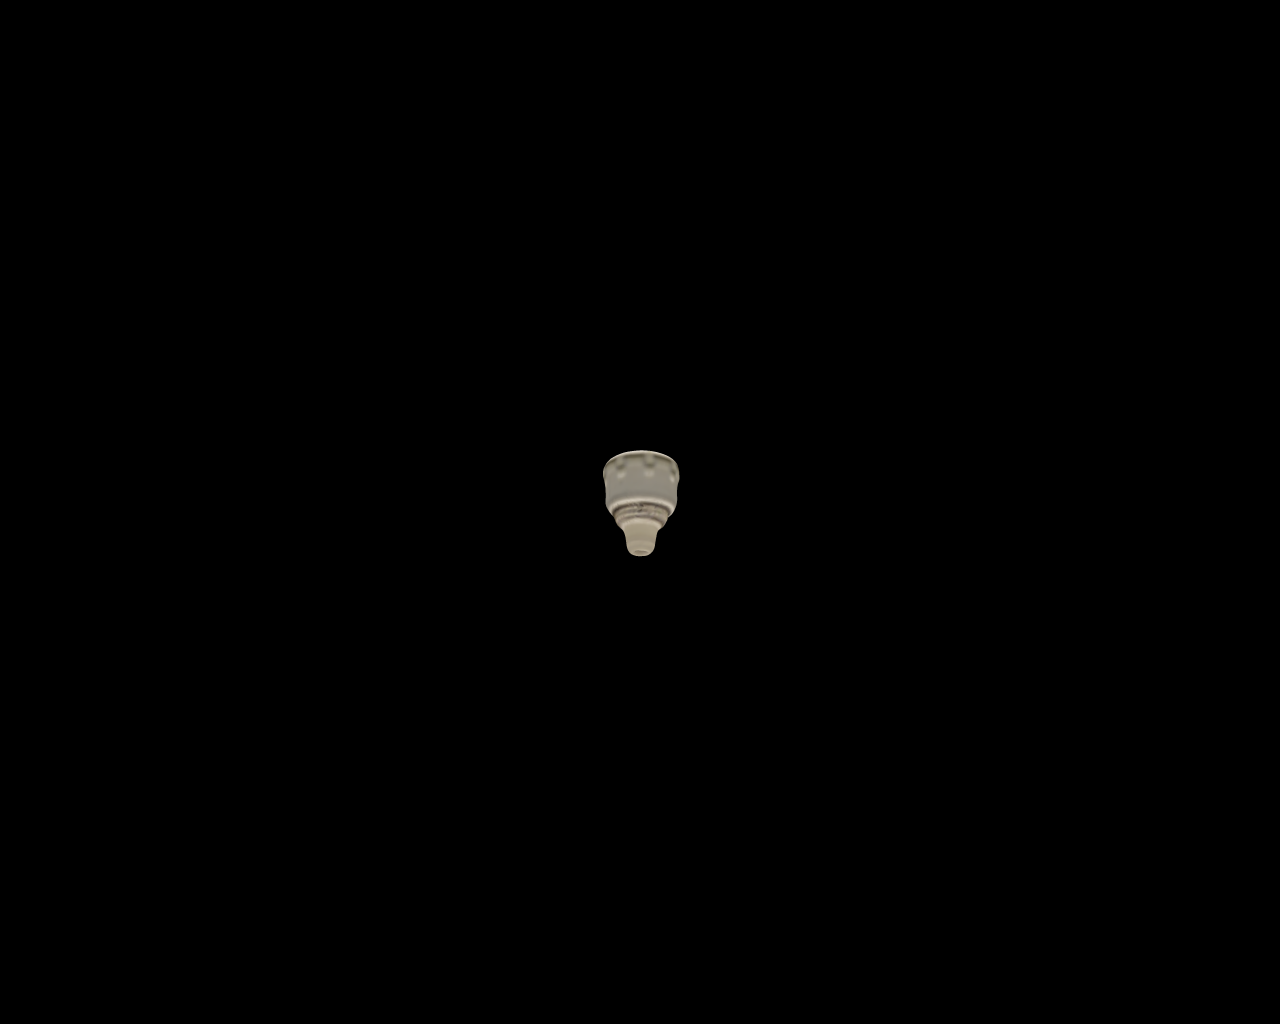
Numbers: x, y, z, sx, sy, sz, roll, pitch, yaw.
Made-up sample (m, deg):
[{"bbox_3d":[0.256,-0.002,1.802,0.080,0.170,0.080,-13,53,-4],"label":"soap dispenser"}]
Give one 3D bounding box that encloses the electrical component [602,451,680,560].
[{"bbox_3d":[0.001,-0.003,0.650,0.048,0.062,0.048,0,-24,0],"label":"electrical component"}]
